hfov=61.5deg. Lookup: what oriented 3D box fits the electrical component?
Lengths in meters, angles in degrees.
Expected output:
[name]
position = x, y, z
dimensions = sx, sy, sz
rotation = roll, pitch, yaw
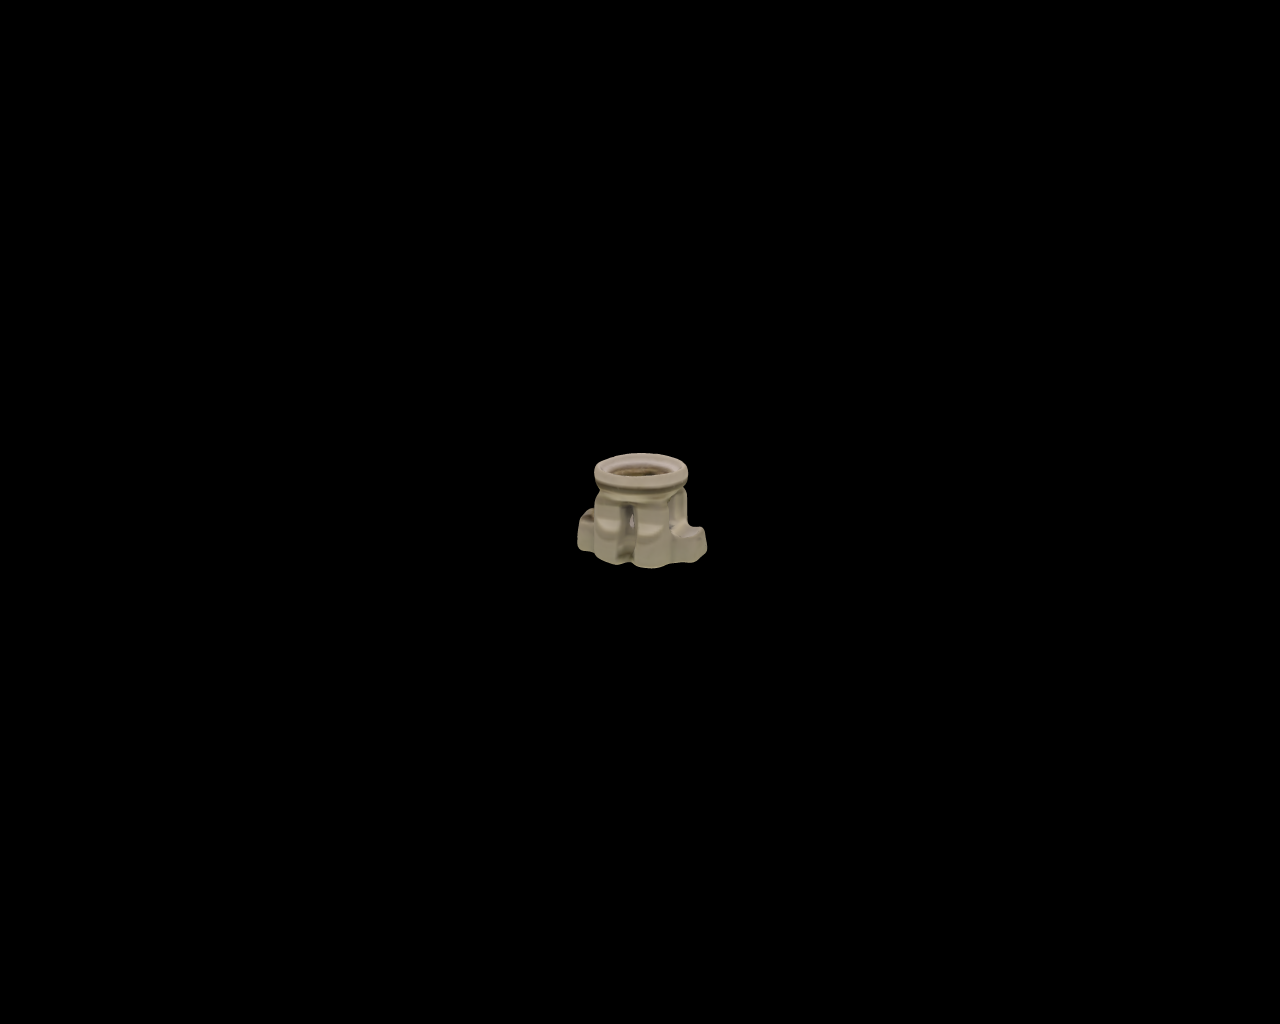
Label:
[electrical component]
position = 0.001, -0.003, 0.650
dimensions = 0.078, 0.056, 0.058
rotation = 7, 20, 20
